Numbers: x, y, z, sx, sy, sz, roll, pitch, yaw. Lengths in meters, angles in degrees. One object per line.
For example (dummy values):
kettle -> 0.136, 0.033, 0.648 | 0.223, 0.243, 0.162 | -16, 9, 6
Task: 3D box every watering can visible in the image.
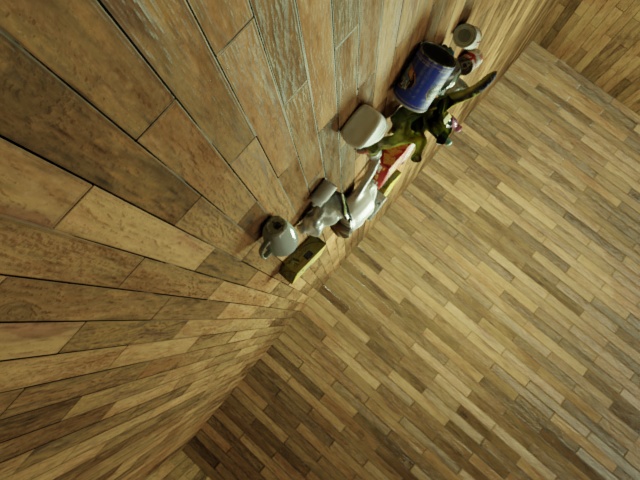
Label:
watering can -> 0.132, -0.138, 1.856 | 0.228, 0.105, 0.339 | -44, 156, -27

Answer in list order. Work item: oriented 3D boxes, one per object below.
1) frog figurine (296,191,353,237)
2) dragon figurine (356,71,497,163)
frog figurine -> 0.005, -0.076, 1.514 | 0.159, 0.122, 0.138 | -15, -174, 9
dragon figurine -> 0.282, -0.357, 1.458 | 0.411, 0.120, 0.247 | -38, -148, -2
